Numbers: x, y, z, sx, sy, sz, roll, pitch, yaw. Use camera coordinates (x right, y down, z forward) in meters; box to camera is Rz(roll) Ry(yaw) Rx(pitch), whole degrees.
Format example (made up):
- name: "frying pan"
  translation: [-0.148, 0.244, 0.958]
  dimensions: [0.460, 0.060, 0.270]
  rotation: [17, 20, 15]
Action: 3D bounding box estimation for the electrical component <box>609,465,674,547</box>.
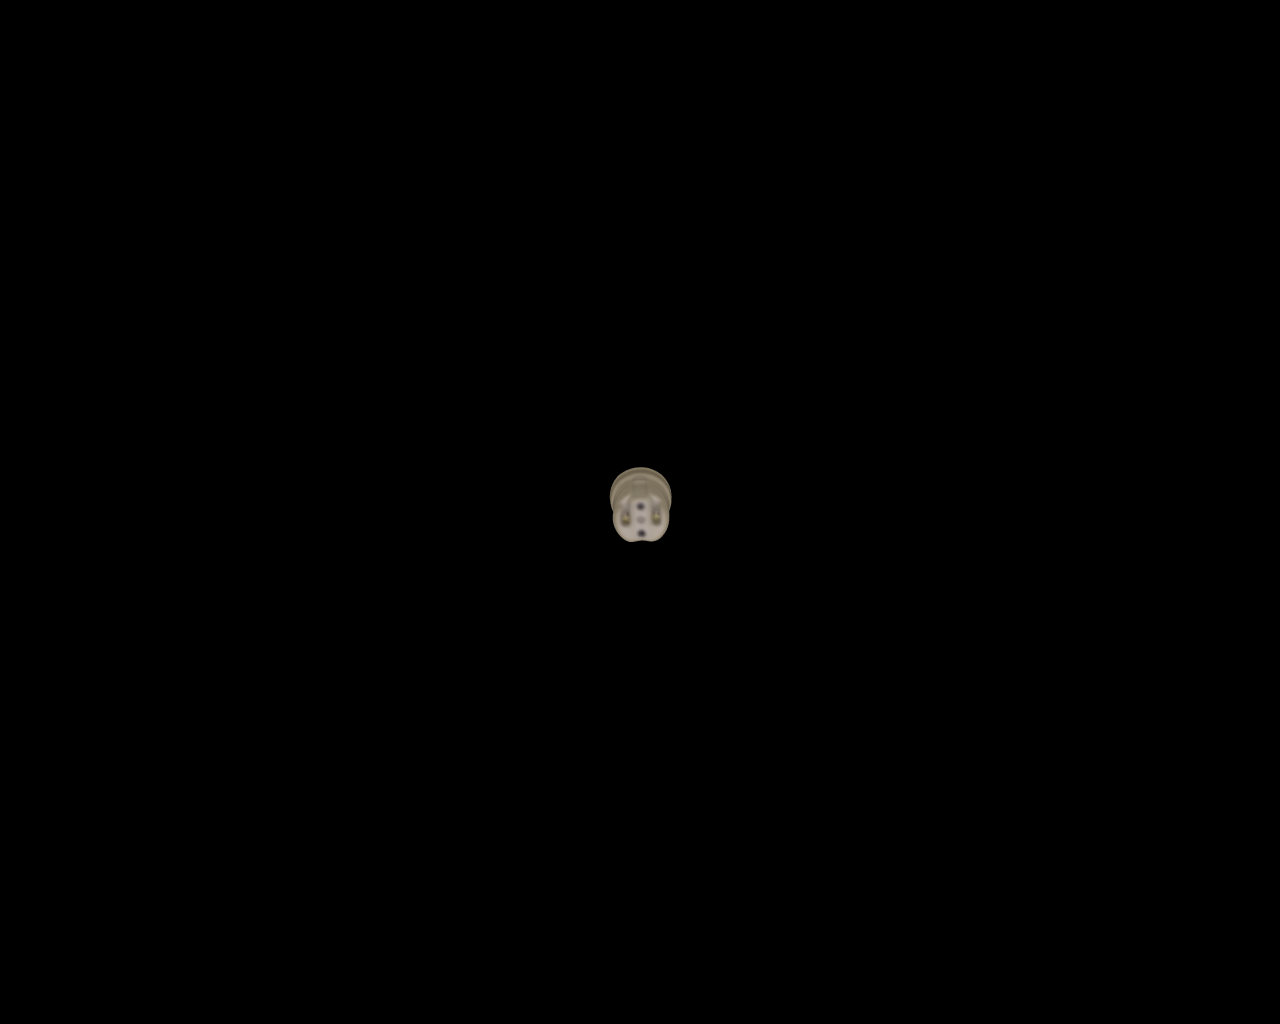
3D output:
- name: "electrical component"
  translation: [0.001, -0.003, 0.650]
  dimensions: [0.040, 0.040, 0.046]
  rotation: [0, 21, 0]
